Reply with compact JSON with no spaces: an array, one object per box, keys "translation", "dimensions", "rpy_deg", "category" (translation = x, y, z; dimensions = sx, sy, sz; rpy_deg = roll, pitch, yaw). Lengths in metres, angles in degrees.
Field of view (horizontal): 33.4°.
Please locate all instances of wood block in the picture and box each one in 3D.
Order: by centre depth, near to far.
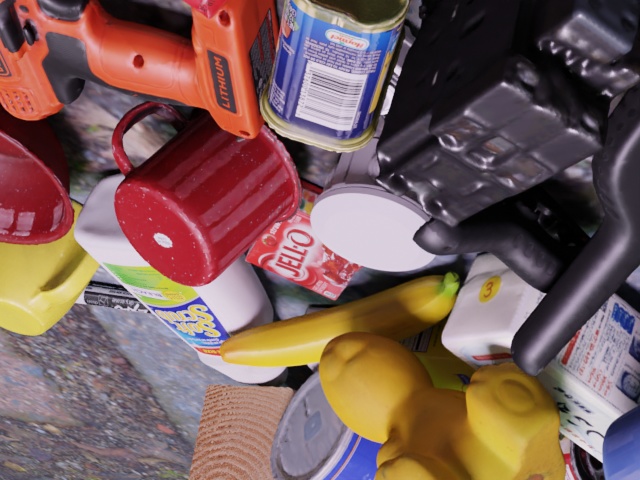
[{"translation":[-0.015,0.197,0.940],"dimensions":[0.090,0.091,0.205],"rpy_deg":[-2,158,30],"category":"wood block"}]

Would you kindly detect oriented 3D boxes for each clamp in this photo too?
[{"translation":[0.172,-0.015,0.547],"dimensions":[0.164,0.036,0.210],"rpy_deg":[-18,131,-6],"category":"clamp"},{"translation":[0.100,-0.010,0.591],"dimensions":[0.171,0.120,0.039],"rpy_deg":[31,130,-26],"category":"clamp"}]

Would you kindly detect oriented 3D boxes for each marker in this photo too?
[{"translation":[-0.157,0.052,0.909],"dimensions":[0.121,0.020,0.020],"rpy_deg":[7,147,19],"category":"marker"}]

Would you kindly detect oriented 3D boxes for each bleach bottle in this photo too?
[{"translation":[-0.080,0.047,0.820],"dimensions":[0.103,0.068,0.250],"rpy_deg":[3,147,29],"category":"bleach bottle"}]

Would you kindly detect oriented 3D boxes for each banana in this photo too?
[{"translation":[0.023,0.058,0.772],"dimensions":[0.198,0.037,0.069],"rpy_deg":[-21,148,25],"category":"banana"}]

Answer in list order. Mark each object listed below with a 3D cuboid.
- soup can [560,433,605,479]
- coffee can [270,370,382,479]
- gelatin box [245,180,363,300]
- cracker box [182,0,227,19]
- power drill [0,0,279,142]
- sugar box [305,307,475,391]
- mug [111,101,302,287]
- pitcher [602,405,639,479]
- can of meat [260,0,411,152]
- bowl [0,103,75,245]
[{"translation":[0.187,0.180,0.876],"dimensions":[0.068,0.068,0.102],"rpy_deg":[37,145,-27],"category":"soup can"},{"translation":[0.048,0.170,0.817],"dimensions":[0.140,0.102,0.103],"rpy_deg":[32,147,-23],"category":"coffee can"},{"translation":[-0.005,0.001,0.736],"dimensions":[0.073,0.030,0.089],"rpy_deg":[25,148,-8],"category":"gelatin box"},{"translation":[-0.084,-0.205,0.419],"dimensions":[0.213,0.072,0.164],"rpy_deg":[32,146,-20],"category":"cracker box"},{"translation":[-0.119,-0.127,0.577],"dimensions":[0.188,0.057,0.184],"rpy_deg":[12,149,15],"category":"power drill"},{"translation":[0.078,0.095,0.824],"dimensions":[0.176,0.048,0.093],"rpy_deg":[-2,143,29],"category":"sugar box"},{"translation":[-0.079,-0.034,0.655],"dimensions":[0.117,0.081,0.093],"rpy_deg":[49,146,-7],"category":"mug"},{"translation":[0.286,0.104,0.573],"dimensions":[0.243,0.149,0.144],"rpy_deg":[-37,156,33],"category":"pitcher"},{"translation":[0.014,-0.106,0.492],"dimensions":[0.057,0.102,0.084],"rpy_deg":[18,147,1],"category":"can of meat"},{"translation":[-0.236,-0.063,0.736],"dimensions":[0.162,0.055,0.162],"rpy_deg":[14,148,8],"category":"bowl"}]
